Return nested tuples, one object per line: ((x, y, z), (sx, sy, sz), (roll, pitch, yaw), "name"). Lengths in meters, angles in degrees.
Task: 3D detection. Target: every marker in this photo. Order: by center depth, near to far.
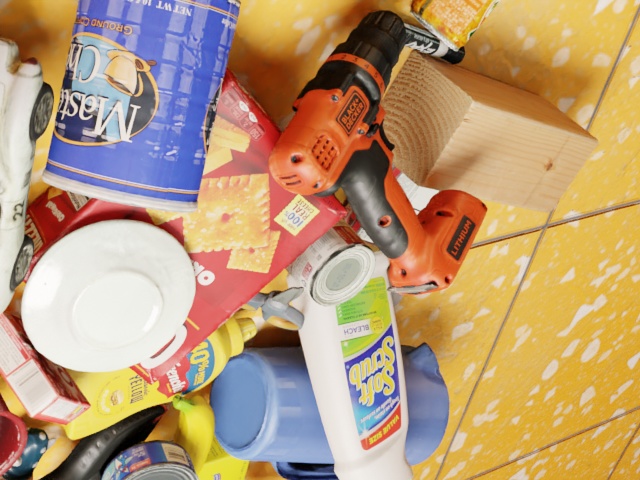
((0.084, -0.170, 0.908), (0.120, 0.020, 0.020), (8, 122, -46), "marker")

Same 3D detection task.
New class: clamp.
((-0.222, 0.224, 0.976), (0.209, 0.036, 0.165), (-42, 161, -34), "clamp")

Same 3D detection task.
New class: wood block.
((0.152, -0.094, 0.988), (0.205, 0.090, 0.091), (8, 120, -46), "wood block")

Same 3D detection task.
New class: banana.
((-0.143, 0.214, 1.016), (0.069, 0.037, 0.198), (2, 124, -37), "banana")

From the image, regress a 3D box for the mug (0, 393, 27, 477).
((-0.284, 0.130, 0.831), (0.093, 0.082, 0.117), (-2, 128, -41), "mug")

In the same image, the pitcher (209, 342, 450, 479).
((0.005, 0.179, 1.105), (0.242, 0.149, 0.145), (8, 166, -42), "pitcher")

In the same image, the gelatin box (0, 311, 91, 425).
((-0.224, 0.099, 0.833), (0.030, 0.089, 0.073), (-38, 164, -4), "gelatin box")

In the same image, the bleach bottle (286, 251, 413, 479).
((0.043, 0.142, 1.014), (0.102, 0.251, 0.068), (-11, 176, -36), "bleach bottle")

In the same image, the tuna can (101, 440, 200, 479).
((-0.153, 0.221, 0.963), (0.086, 0.034, 0.086), (-13, 131, -16), "tuna can")

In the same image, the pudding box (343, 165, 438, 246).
((0.079, -0.034, 1.027), (0.113, 0.039, 0.090), (19, 114, -48), "pudding box")

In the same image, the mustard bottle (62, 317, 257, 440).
((-0.143, 0.106, 0.953), (0.191, 0.058, 0.096), (-18, 132, -29), "mustard bottle")

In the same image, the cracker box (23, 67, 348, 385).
((-0.108, -0.012, 0.823), (0.213, 0.072, 0.164), (-42, 128, 0), "cracker box")

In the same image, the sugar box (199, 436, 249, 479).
((-0.161, 0.256, 1.100), (0.175, 0.048, 0.093), (-15, 136, -33), "sugar box")

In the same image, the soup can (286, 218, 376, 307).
((-0.006, 0.001, 0.931), (0.068, 0.102, 0.068), (-24, 140, -22), "soup can")

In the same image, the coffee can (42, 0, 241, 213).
((-0.116, -0.097, 0.693), (0.102, 0.103, 0.140), (7, 99, -45), "coffee can")

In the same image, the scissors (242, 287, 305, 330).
((-0.053, 0.047, 0.911), (0.202, 0.096, 0.016), (81, 29, -75), "scissors")

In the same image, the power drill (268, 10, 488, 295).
((0.055, -0.063, 0.834), (0.187, 0.057, 0.184), (49, 55, -26), "power drill")
